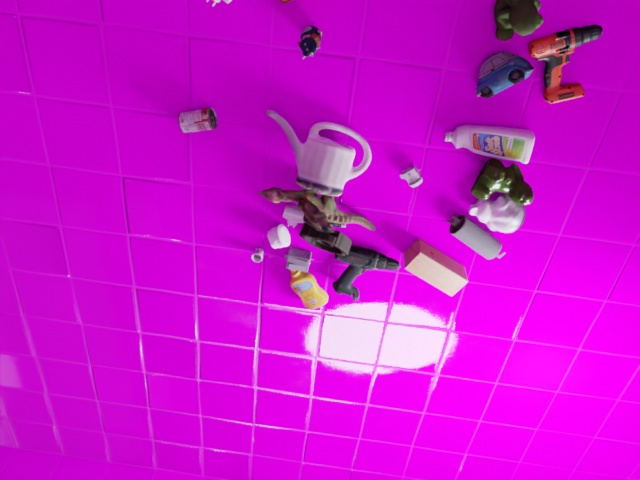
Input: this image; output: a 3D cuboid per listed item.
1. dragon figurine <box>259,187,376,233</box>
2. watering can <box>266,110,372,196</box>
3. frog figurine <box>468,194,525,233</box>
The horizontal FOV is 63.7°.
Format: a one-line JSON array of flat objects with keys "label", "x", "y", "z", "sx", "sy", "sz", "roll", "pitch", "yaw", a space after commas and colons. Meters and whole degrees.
[{"label": "dragon figurine", "x": 0.005, "y": -0.082, "z": 1.632, "sx": 0.409, "sy": 0.248, "sz": 0.120, "roll": 25, "pitch": 118, "yaw": -8}, {"label": "watering can", "x": -0.018, "y": -0.260, "z": 1.580, "sx": 0.347, "sy": 0.105, "sz": 0.222, "roll": 16, "pitch": 101, "yaw": -7}, {"label": "frog figurine", "x": 0.562, "y": -0.088, "z": 1.637, "sx": 0.159, "sy": 0.125, "sz": 0.134, "roll": 4, "pitch": 144, "yaw": -10}]
